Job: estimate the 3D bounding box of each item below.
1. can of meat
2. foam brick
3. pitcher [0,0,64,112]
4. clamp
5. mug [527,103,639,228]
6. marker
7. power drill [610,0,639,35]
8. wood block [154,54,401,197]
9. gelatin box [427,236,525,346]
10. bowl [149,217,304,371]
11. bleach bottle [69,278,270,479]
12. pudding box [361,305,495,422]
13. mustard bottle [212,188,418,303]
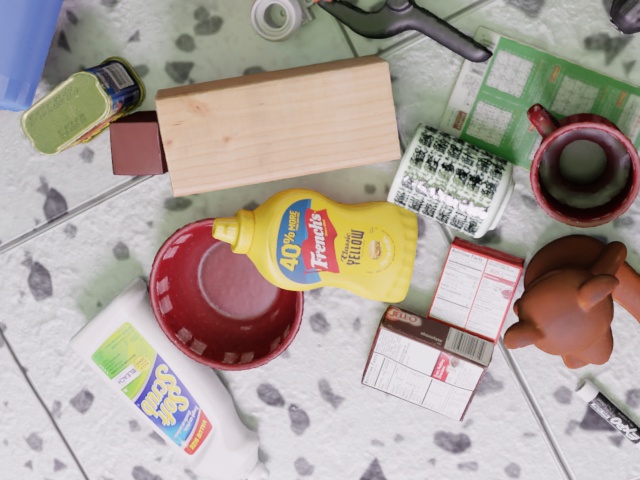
[{"bbox_3d":[-0.232,-0.130,1.043,0.102,0.084,0.057,-32,97,19],"label":"can of meat"},{"bbox_3d":[-0.166,-0.096,1.042,0.051,0.078,0.053,1,107,13],"label":"foam brick"},{"bbox_3d":[-0.299,-0.249,0.973,0.144,0.149,0.243,13,97,-27],"label":"pitcher"},{"bbox_3d":[0.081,-0.213,0.971,0.172,0.039,0.120,-6,95,20],"label":"clamp"},{"bbox_3d":[0.225,-0.074,0.942,0.117,0.081,0.093,44,110,-3],"label":"mug"},{"bbox_3d":[0.302,0.183,1.053,0.121,0.020,0.020,42,110,-2],"label":"marker"},{"bbox_3d":[0.368,-0.201,0.902,0.187,0.057,0.185,42,116,-3],"label":"power drill"},{"bbox_3d":[-0.039,-0.106,0.972,0.206,0.091,0.090,-10,105,-4],"label":"wood block"},{"bbox_3d":[0.151,0.049,1.041,0.073,0.030,0.089,19,110,8],"label":"gelatin box"},{"bbox_3d":[-0.089,0.048,1.080,0.162,0.055,0.162,4,107,11],"label":"bowl"},{"bbox_3d":[-0.142,0.163,1.125,0.103,0.068,0.251,-41,97,22],"label":"bleach bottle"},{"bbox_3d":[0.104,0.123,1.055,0.113,0.039,0.090,22,133,7],"label":"pudding box"},{"bbox_3d":[-0.006,0.001,1.006,0.191,0.058,0.096,8,92,-16],"label":"mustard bottle"}]
